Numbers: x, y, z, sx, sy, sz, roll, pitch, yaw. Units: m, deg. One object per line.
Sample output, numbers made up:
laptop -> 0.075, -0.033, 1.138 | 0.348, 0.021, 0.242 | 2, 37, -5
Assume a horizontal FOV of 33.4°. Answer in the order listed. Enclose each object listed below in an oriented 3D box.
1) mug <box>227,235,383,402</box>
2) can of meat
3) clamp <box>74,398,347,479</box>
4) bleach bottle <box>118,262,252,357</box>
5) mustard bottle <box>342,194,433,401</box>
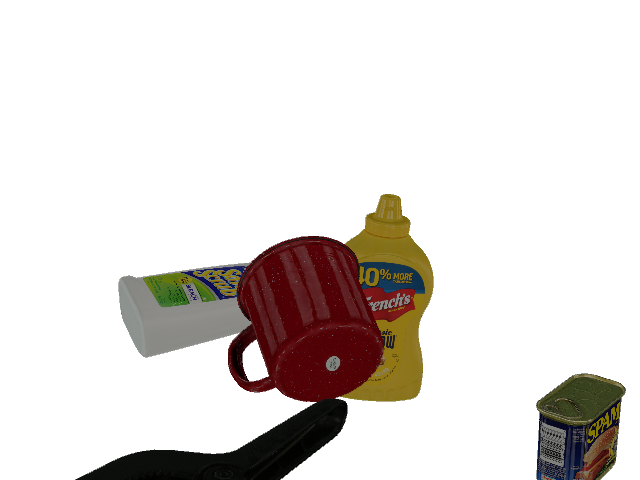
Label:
mug -> -0.015, 0.064, 0.748 | 0.117, 0.081, 0.093 | -32, -46, 10
can of meat -> 0.252, 0.189, 1.038 | 0.058, 0.084, 0.101 | 14, 24, 37
clamp -> -0.050, 0.135, 0.574 | 0.209, 0.036, 0.165 | -1, 19, -14
bleach bottle -> -0.098, 0.063, 1.230 | 0.250, 0.068, 0.103 | -12, 35, -21
mustard bottle -> 0.054, 0.051, 0.984 | 0.096, 0.192, 0.058 | 5, 17, -1
